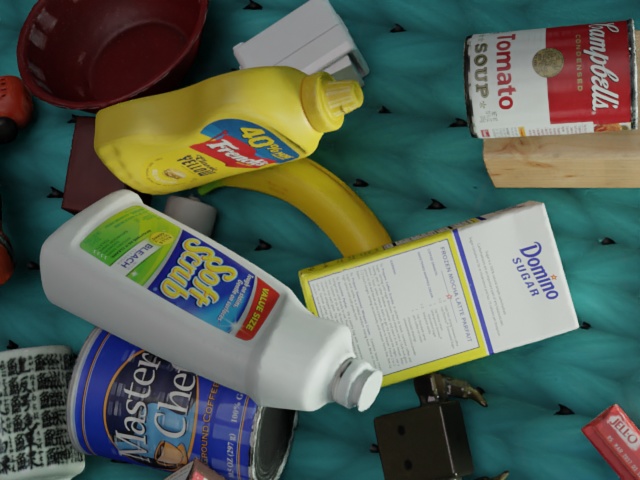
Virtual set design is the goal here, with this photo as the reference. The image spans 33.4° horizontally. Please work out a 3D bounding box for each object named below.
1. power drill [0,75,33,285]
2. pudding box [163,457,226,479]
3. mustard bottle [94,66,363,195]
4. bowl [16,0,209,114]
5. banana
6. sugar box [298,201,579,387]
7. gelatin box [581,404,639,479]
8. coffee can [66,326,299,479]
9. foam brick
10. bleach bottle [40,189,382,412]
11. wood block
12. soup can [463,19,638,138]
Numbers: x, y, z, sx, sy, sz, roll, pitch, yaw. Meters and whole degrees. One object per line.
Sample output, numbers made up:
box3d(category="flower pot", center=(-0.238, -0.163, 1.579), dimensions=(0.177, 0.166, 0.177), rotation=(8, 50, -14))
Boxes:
box3d(category="power drill", center=(-0.314, -0.044, 0.835), dimensions=(0.184, 0.057, 0.188), rotation=(-12, 59, -3))
box3d(category="pudding box", center=(-0.088, 0.208, 0.738), dimensions=(0.090, 0.039, 0.114), rotation=(39, 126, -15))
box3d(category="mustard bottle", center=(-0.058, -0.081, 0.757), dimensions=(0.192, 0.096, 0.058), rotation=(-12, 64, 26))
box3d(category="bowl", center=(-0.154, -0.155, 0.841), dimensions=(0.162, 0.055, 0.162), rotation=(-9, 59, 15))
box3d(category="banana", center=(-0.001, -0.017, 0.803), dimensions=(0.198, 0.037, 0.070), rotation=(34, 112, 19))
box3d(category="sugar box", center=(0.080, 0.041, 0.743), dimensions=(0.176, 0.048, 0.093), rotation=(-16, 94, -1))
box3d(category="gelatin box", center=(0.204, 0.143, 0.692), dimensions=(0.030, 0.089, 0.073), rotation=(-39, 73, 4))
box3d(category="coffee can", center=(-0.095, 0.117, 0.766), dimensions=(0.140, 0.102, 0.103), rotation=(10, 83, 15))
box3d(category="foam brick", center=(-0.164, -0.053, 0.841), dimensions=(0.051, 0.053, 0.078), rotation=(5, 80, 15))
box3d(category="bleach bottle", center=(-0.068, 0.047, 0.722), dimensions=(0.251, 0.102, 0.068), rotation=(22, 130, 26))
box3d(category="wood block", center=(0.220, -0.087, 0.729), dimensions=(0.206, 0.090, 0.091), rotation=(0, 80, 15))
box3d(category="soup can", center=(0.145, -0.100, 0.668), dimensions=(0.102, 0.068, 0.068), rotation=(-2, 80, 15))
